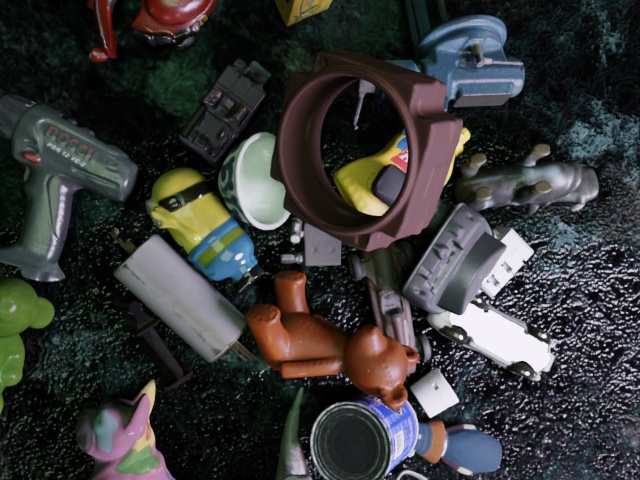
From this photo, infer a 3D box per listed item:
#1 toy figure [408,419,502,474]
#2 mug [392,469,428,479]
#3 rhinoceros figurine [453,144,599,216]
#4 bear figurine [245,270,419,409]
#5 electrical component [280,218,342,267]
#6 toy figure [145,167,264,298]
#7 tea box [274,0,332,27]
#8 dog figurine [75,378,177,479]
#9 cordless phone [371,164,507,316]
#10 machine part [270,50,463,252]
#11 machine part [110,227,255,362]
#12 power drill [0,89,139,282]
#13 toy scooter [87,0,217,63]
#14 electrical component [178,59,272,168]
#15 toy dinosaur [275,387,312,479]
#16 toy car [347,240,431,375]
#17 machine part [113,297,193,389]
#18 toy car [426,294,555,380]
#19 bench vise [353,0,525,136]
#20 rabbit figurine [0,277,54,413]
[{"bbox_3d":[0.180,0.293,0.769,0.154,0.064,0.057,15,130,-4],"label":"toy figure"},{"bbox_3d":[0.114,0.378,0.754,0.107,0.081,0.109,29,62,-15],"label":"mug"},{"bbox_3d":[0.282,-0.072,0.734,0.190,0.112,0.073,-4,66,5],"label":"rhinoceros figurine"},{"bbox_3d":[0.021,0.127,0.675,0.196,0.120,0.131,7,123,24],"label":"bear figurine"},{"bbox_3d":[0.000,-0.001,0.728,0.102,0.045,0.078,5,92,-9],"label":"electrical component"},{"bbox_3d":[-0.144,-0.012,0.691,0.180,0.082,0.089,45,68,-1],"label":"toy figure"},{"bbox_3d":[-0.024,-0.335,0.639,0.068,0.170,0.098,-26,96,-7],"label":"tea box"},{"bbox_3d":[-0.222,0.297,0.689,0.192,0.108,0.219,13,89,-8],"label":"dog figurine"},{"bbox_3d":[0.128,0.000,0.692,0.184,0.089,0.146,34,89,-10],"label":"cordless phone"},{"bbox_3d":[0.045,-0.103,0.624,0.202,0.087,0.200,29,118,29],"label":"machine part"},{"bbox_3d":[-0.178,0.075,0.693,0.243,0.079,0.079,44,87,-9],"label":"machine part"},{"bbox_3d":[-0.360,-0.064,0.662,0.232,0.086,0.207,21,83,-12],"label":"power drill"},{"bbox_3d":[-0.224,-0.279,0.663,0.184,0.075,0.135,9,92,-5],"label":"toy scooter"},{"bbox_3d":[-0.113,-0.158,0.666,0.058,0.115,0.134,37,90,-11],"label":"electrical component"},{"bbox_3d":[-0.061,0.408,0.709,0.131,0.192,0.405,20,75,25],"label":"toy dinosaur"},{"bbox_3d":[0.099,0.096,0.747,0.089,0.053,0.202,-12,94,-10],"label":"toy car"},{"bbox_3d":[-0.218,0.134,0.698,0.039,0.084,0.138,-42,113,-37],"label":"machine part"},{"bbox_3d":[0.248,0.133,0.769,0.202,0.056,0.073,28,83,-10],"label":"toy car"},{"bbox_3d":[0.144,-0.254,0.701,0.224,0.128,0.240,-8,75,2],"label":"bench vise"},{"bbox_3d":[-0.377,0.110,0.628,0.121,0.159,0.170,38,107,-11],"label":"rabbit figurine"}]
